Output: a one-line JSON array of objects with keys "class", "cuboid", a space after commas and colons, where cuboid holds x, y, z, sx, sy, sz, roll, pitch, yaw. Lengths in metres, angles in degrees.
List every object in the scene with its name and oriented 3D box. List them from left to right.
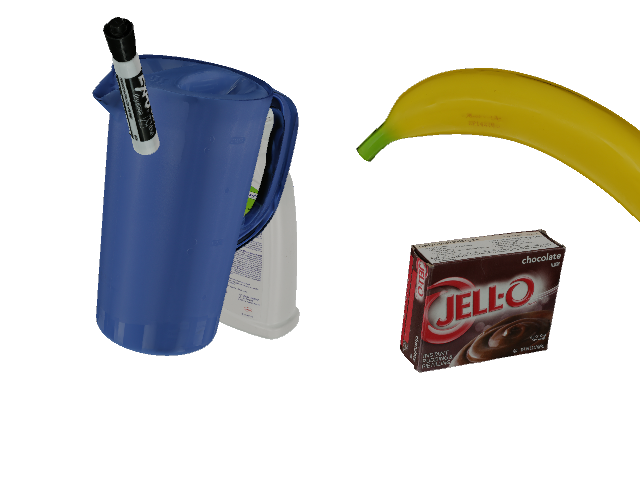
[{"class": "marker", "cuboid": [-0.125, -0.102, 0.710, 0.020, 0.020, 0.121, 0, -34, 2]}, {"class": "pitcher", "cuboid": [-0.116, -0.030, 0.916, 0.149, 0.243, 0.145, 14, 21, 6]}, {"class": "bleach bottle", "cuboid": [-0.065, -0.027, 1.120, 0.103, 0.251, 0.068, 17, 27, 23]}, {"class": "pudding box", "cuboid": [0.118, 0.043, 0.784, 0.113, 0.090, 0.039, -8, 31, -21]}, {"class": "banana", "cuboid": [0.123, -0.053, 0.589, 0.198, 0.070, 0.037, 17, 18, 10]}]
